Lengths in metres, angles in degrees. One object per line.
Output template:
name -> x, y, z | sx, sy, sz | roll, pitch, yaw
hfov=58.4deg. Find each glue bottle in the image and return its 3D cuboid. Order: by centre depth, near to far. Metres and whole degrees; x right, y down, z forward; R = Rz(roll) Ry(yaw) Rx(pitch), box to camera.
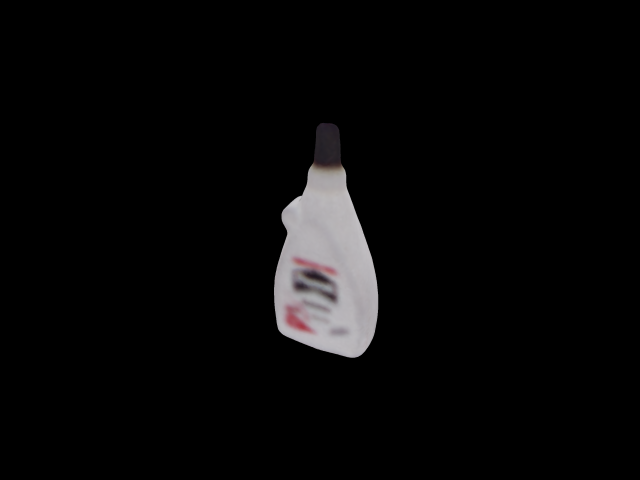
glue bottle -> 0.004, 0.001, 0.400 | 0.078, 0.173, 0.037 | 12, 33, 20
